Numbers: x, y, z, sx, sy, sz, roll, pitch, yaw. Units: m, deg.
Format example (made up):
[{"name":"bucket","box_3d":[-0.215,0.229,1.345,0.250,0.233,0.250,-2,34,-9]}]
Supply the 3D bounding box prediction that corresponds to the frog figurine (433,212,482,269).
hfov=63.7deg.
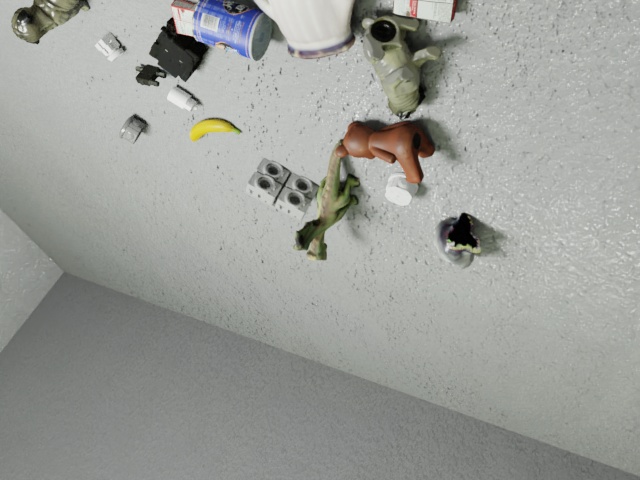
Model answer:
[{"name":"frog figurine","box_3d":[0.362,0.017,1.397,0.139,0.123,0.156,54,165,18]}]

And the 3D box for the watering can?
[{"name":"watering can","box_3d":[0.007,-0.442,0.950,0.349,0.106,0.219,16,149,35]}]

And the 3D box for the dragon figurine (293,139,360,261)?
[{"name":"dragon figurine","box_3d":[0.004,-0.071,1.415,0.123,0.247,0.401,22,152,17]}]
